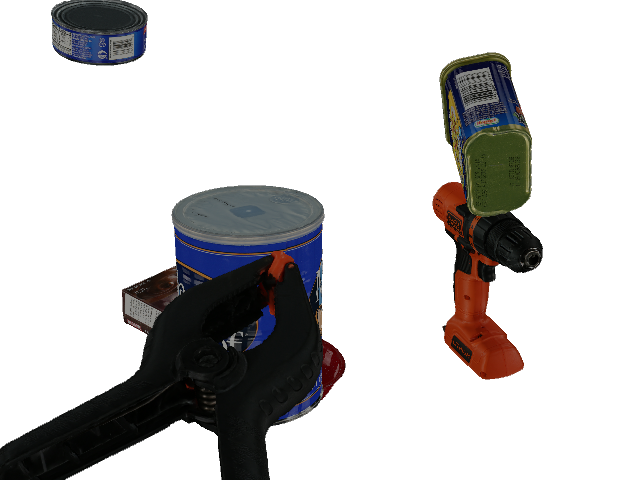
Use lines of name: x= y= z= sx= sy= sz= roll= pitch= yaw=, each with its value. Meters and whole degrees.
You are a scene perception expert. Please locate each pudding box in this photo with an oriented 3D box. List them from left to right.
pudding box: x=-0.113 y=0.058 z=0.986 sx=0.090 sy=0.039 sz=0.113 roll=22 pitch=33 yaw=32

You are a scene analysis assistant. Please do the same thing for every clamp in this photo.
clamp: x=-0.041 y=0.069 z=0.450 sx=0.120 sy=0.039 sz=0.171 roll=26 pitch=48 yaw=19

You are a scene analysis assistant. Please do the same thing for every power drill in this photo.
power drill: x=0.176 y=0.047 z=1.116 sx=0.057 sy=0.188 sz=0.184 roll=-11 pitch=25 yaw=-15

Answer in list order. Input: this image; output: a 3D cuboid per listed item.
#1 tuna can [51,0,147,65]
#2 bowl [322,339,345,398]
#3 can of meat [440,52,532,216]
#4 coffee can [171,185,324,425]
tuna can: x=-0.200 y=-0.190 z=0.969 sx=0.086 sy=0.034 sz=0.086 roll=5 pitch=31 yaw=-4
bowl: x=-0.051 y=0.170 z=1.323 sx=0.162 sy=0.055 sz=0.162 roll=3 pitch=23 yaw=-2
can of meat: x=0.132 y=-0.081 z=0.843 sx=0.057 sy=0.084 sz=0.102 roll=-11 pitch=-40 yaw=3
coffee can: x=-0.049 y=0.043 z=0.742 sx=0.103 sy=0.140 sz=0.103 roll=0 pitch=21 yaw=0
